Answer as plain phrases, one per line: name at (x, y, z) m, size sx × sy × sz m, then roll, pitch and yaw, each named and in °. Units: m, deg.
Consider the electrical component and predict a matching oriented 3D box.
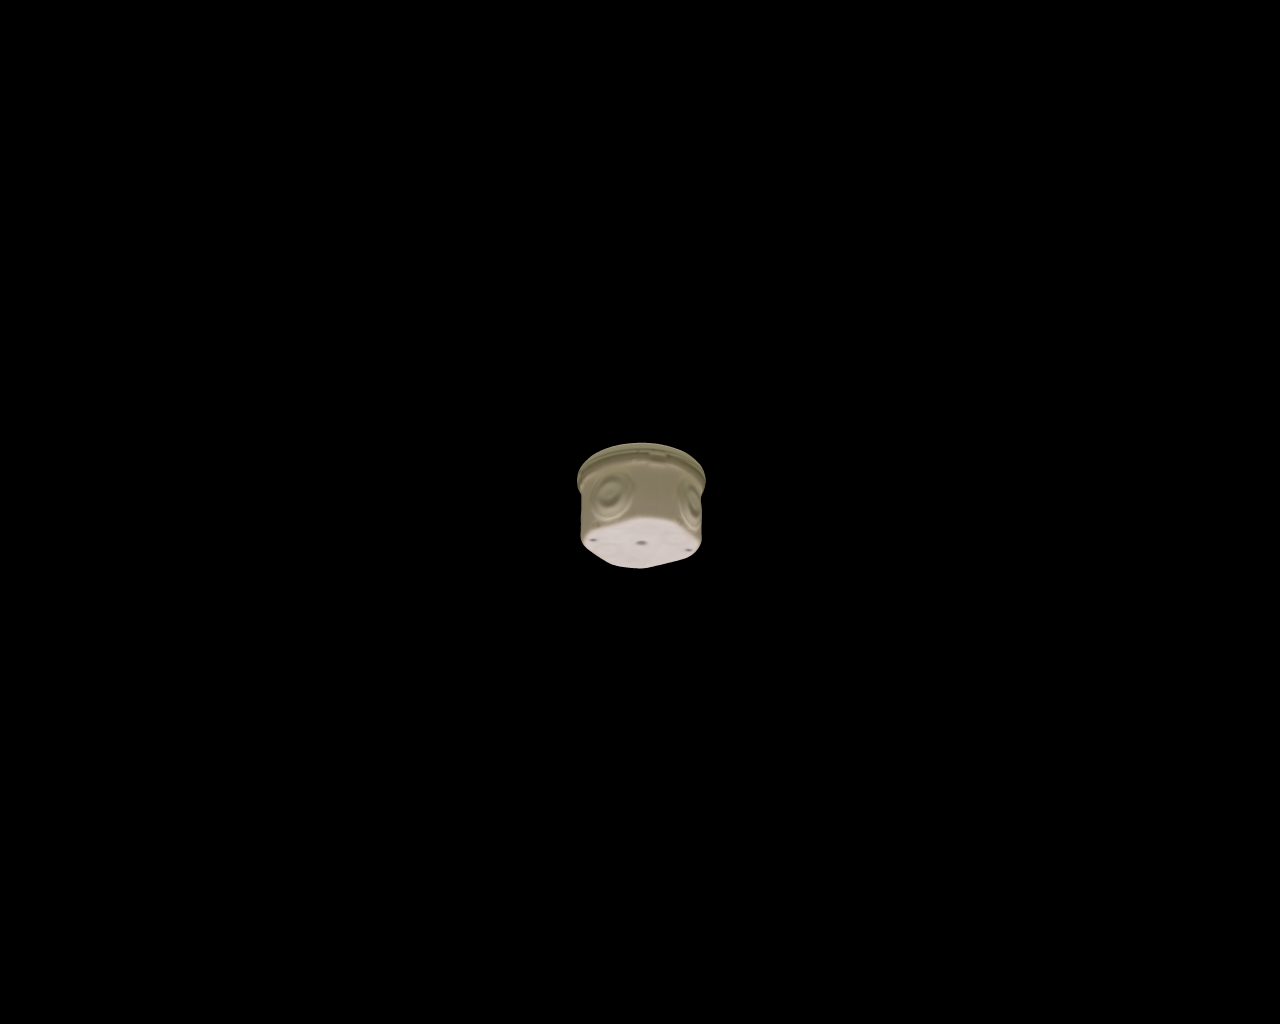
electrical component at (0.001, -0.003, 0.650) m, size 0.080 × 0.051 × 0.080 m, roll 0°, pitch -28°, yaw 0°
